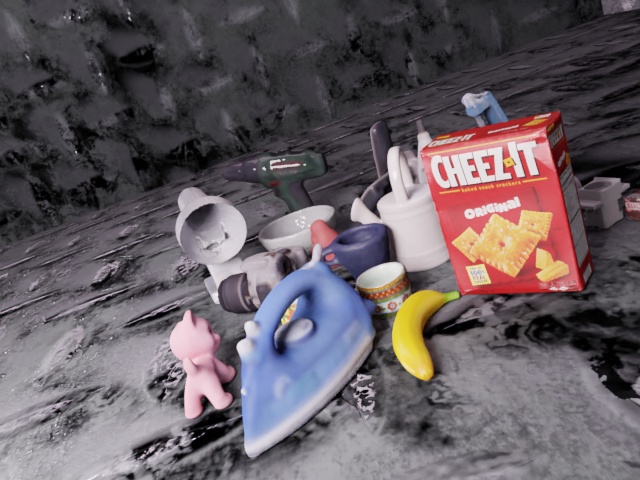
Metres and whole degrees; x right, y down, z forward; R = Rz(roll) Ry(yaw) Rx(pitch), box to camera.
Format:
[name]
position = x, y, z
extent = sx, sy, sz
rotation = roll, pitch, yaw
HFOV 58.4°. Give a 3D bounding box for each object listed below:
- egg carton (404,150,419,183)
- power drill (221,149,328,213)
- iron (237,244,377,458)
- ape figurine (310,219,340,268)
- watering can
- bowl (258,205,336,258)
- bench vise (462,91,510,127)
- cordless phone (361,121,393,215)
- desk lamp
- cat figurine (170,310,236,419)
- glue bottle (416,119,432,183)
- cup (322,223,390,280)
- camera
[egg carton]
position = 0.195, -0.165, 1.384
extent = 0.107, 0.069, 0.150
rotation = -18, 18, 7
[power drill]
position = -0.080, -0.100, 1.268
extent = 0.229, 0.209, 0.075
rotation = -18, 18, 9
[iron]
position = -0.034, 0.117, 0.692
extent = 0.118, 0.142, 0.259
rotation = -8, 22, 35
[ape figurine]
position = 0.010, 0.004, 1.057
extent = 0.078, 0.092, 0.075
rotation = -32, 21, -32
[watering can]
position = 0.135, -0.053, 0.917
extent = 0.173, 0.194, 0.101
rotation = -20, 18, 2
[bowl]
position = -0.037, -0.005, 1.162
extent = 0.167, 0.075, 0.167
rotation = -18, 18, 6
[bench vise]
position = 0.322, -0.172, 1.020
extent = 0.121, 0.220, 0.208
rotation = -2, 26, 45
[cordless phone]
position = 0.124, -0.152, 1.235
extent = 0.093, 0.185, 0.148
rotation = -4, 24, 41
[desk lamp]
position = -0.200, 0.007, 1.077
extent = 0.118, 0.214, 0.202
rotation = -25, 19, -14
[cat figurine]
position = -0.165, 0.154, 0.766
extent = 0.067, 0.118, 0.127
rotation = -21, 18, -1
[glue bottle]
position = 0.229, -0.166, 1.181
extent = 0.037, 0.173, 0.077
rotation = -32, 21, -32
[cup]
position = 0.062, 0.037, 0.899
extent = 0.118, 0.095, 0.091
rotation = -21, 18, -2
[camera]
position = -0.099, 0.068, 0.973
extent = 0.136, 0.101, 0.143
rotation = -12, 20, 25
